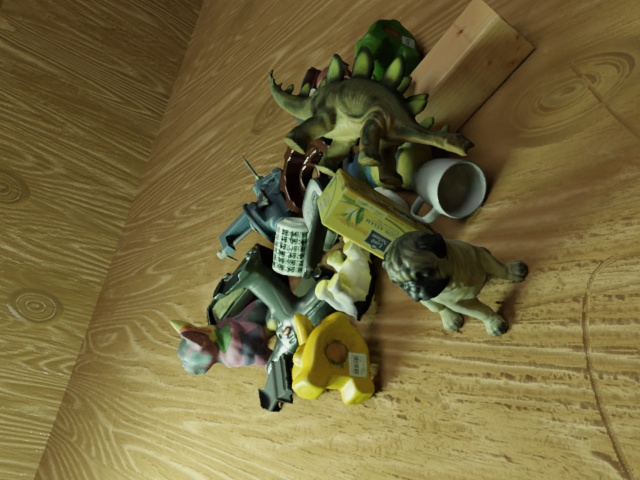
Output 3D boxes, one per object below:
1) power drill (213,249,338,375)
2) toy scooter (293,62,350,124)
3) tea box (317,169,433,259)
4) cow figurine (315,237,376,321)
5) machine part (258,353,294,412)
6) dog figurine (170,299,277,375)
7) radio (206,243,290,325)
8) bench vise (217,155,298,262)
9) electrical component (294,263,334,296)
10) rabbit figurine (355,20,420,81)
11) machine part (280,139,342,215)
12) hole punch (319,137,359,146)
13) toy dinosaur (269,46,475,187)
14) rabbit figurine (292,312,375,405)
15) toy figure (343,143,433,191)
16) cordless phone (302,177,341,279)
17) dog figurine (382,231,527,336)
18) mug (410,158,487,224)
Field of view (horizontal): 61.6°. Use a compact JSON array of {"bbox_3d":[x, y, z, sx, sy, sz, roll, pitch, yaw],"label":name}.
[{"bbox_3d":[-0.085,0.128,0.949,0.232,0.207,0.086,-46,10,21],"label":"power drill"},{"bbox_3d":[0.009,-0.348,1.204,0.184,0.075,0.135,-22,50,46],"label":"toy scooter"},{"bbox_3d":[0.085,-0.027,0.803,0.068,0.169,0.098,-56,15,17],"label":"tea box"},{"bbox_3d":[0.064,0.048,0.894,0.068,0.098,0.167,-34,24,47],"label":"cow figurine"},{"bbox_3d":[-0.077,0.264,0.958,0.138,0.039,0.084,119,141,-49],"label":"machine part"},{"bbox_3d":[-0.171,0.174,1.034,0.109,0.219,0.191,24,91,57],"label":"dog figurine"},{"bbox_3d":[-0.163,0.133,1.192,0.229,0.073,0.131,-52,33,23],"label":"radio"},{"bbox_3d":[-0.153,-0.054,1.247,0.240,0.128,0.224,-41,52,8],"label":"bench vise"},{"bbox_3d":[-0.008,0.091,1.013,0.078,0.045,0.102,44,112,28],"label":"electrical component"},{"bbox_3d":[0.105,-0.348,1.076,0.159,0.121,0.170,-92,24,-43],"label":"rabbit figurine"},{"bbox_3d":[-0.009,-0.127,1.085,0.180,0.056,0.179,7,99,47],"label":"machine part"},{"bbox_3d":[0.065,-0.218,0.987,0.116,0.142,0.092,29,111,47],"label":"hole punch"},{"bbox_3d":[0.041,-0.206,0.867,0.472,0.105,0.198,22,77,39],"label":"toy dinosaur"},{"bbox_3d":[-0.004,0.194,0.861,0.173,0.122,0.162,119,146,-54],"label":"rabbit figurine"},{"bbox_3d":[0.117,-0.122,0.922,0.180,0.082,0.089,-6,98,48],"label":"toy figure"},{"bbox_3d":[-0.003,-0.003,0.939,0.146,0.089,0.184,112,173,-63],"label":"cordless phone"},{"bbox_3d":[0.135,0.034,0.678,0.172,0.190,0.121,-7,64,58],"label":"dog figurine"},{"bbox_3d":[0.177,-0.072,0.799,0.109,0.080,0.107,-54,21,3],"label":"mug"}]
